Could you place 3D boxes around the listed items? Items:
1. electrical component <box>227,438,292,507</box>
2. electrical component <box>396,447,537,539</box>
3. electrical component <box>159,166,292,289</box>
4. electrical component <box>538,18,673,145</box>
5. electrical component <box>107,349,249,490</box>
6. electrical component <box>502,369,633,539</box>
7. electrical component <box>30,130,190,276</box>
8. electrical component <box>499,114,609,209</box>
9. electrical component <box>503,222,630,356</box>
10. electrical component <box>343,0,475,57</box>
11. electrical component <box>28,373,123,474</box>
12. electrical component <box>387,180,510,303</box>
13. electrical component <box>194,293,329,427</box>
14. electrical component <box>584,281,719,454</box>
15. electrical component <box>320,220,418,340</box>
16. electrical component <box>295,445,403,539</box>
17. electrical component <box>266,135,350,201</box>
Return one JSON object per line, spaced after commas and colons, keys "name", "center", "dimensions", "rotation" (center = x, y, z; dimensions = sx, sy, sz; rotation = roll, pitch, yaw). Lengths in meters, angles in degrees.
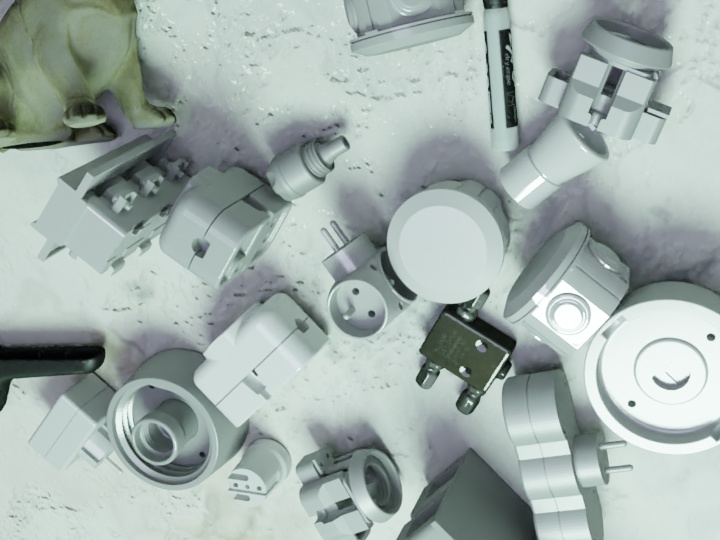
{"name": "electrical component", "center": [-0.081, 0.162, 0.856], "dimensions": [0.040, 0.046, 0.040], "rotation": [6, 111, 18]}
{"name": "electrical component", "center": [0.113, 0.235, 0.779], "dimensions": [0.186, 0.105, 0.060], "rotation": [45, 117, 0]}
{"name": "electrical component", "center": [-0.098, -0.034, 0.765], "dimensions": [0.059, 0.095, 0.053], "rotation": [34, 116, 5]}
{"name": "electrical component", "center": [0.158, -0.119, 0.664], "dimensions": [0.078, 0.058, 0.057], "rotation": [24, 118, 10]}
{"name": "electrical component", "center": [-0.150, 0.124, 0.859], "dimensions": [0.108, 0.060, 0.108], "rotation": [6, 111, 18]}
{"name": "electrical component", "center": [0.154, 0.135, 0.759], "dimensions": [0.074, 0.052, 0.138], "rotation": [-12, 104, 23]}
{"name": "electrical component", "center": [-0.169, -0.047, 0.771], "dimensions": [0.063, 0.121, 0.078], "rotation": [39, 117, 1]}
{"name": "electrical component", "center": [0.124, -0.070, 0.704], "dimensions": [0.044, 0.044, 0.065], "rotation": [49, 122, -2]}
{"name": "electrical component", "center": [0.136, 0.012, 0.707], "dimensions": [0.051, 0.080, 0.080], "rotation": [38, 117, -3]}
{"name": "electrical component", "center": [0.029, -0.167, 0.682], "dimensions": [0.080, 0.080, 0.051], "rotation": [-10, 100, 22]}
{"name": "electrical component", "center": [-0.223, 0.139, 0.898], "dimensions": [0.077, 0.047, 0.065], "rotation": [41, 117, 2]}
{"name": "electrical component", "center": [0.063, -0.022, 0.736], "dimensions": [0.080, 0.051, 0.080], "rotation": [6, 111, 18]}
{"name": "electrical component", "center": [-0.078, 0.065, 0.816], "dimensions": [0.059, 0.054, 0.095], "rotation": [46, 117, 0]}
{"name": "electrical component", "center": [0.206, 0.059, 0.709], "dimensions": [0.108, 0.060, 0.108], "rotation": [6, 111, 17]}
{"name": "electrical component", "center": [0.000, 0.000, 0.752], "dimensions": [0.044, 0.077, 0.079], "rotation": [-33, 95, 26]}
{"name": "electrical component", "center": [-0.005, 0.170, 0.826], "dimensions": [0.057, 0.058, 0.078], "rotation": [-26, 99, 29]}
{"name": "electrical component", "center": [-0.035, -0.076, 0.761], "dimensions": [0.061, 0.035, 0.035], "rotation": [-28, 97, 24]}
